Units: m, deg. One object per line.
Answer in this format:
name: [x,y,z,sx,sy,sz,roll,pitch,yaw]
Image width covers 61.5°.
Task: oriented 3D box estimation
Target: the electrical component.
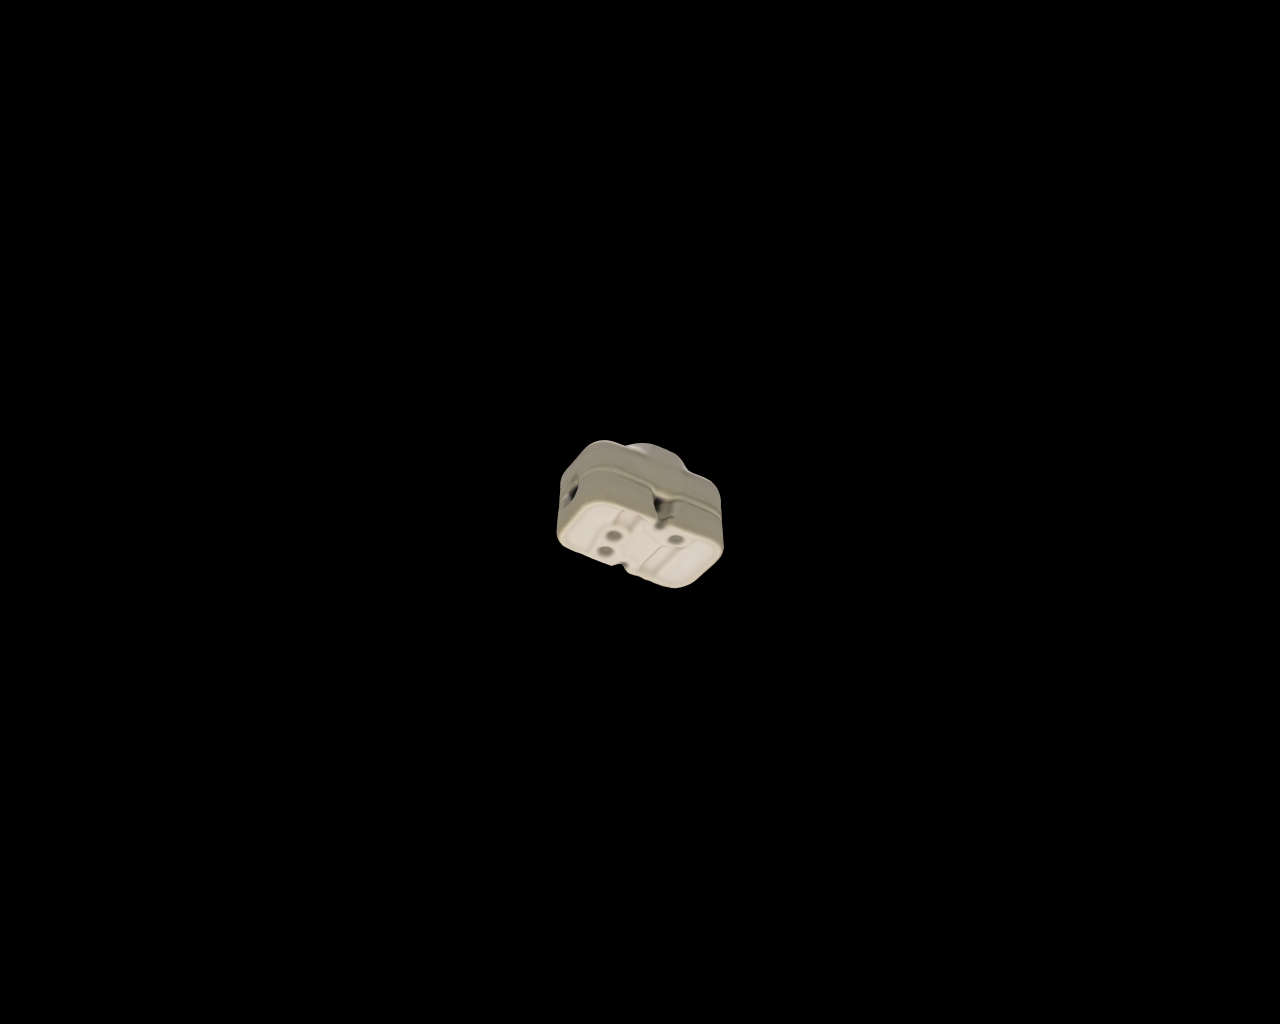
electrical component: [0.001,-0.003,0.650,0.095,0.059,0.053,21,-45,-24]
